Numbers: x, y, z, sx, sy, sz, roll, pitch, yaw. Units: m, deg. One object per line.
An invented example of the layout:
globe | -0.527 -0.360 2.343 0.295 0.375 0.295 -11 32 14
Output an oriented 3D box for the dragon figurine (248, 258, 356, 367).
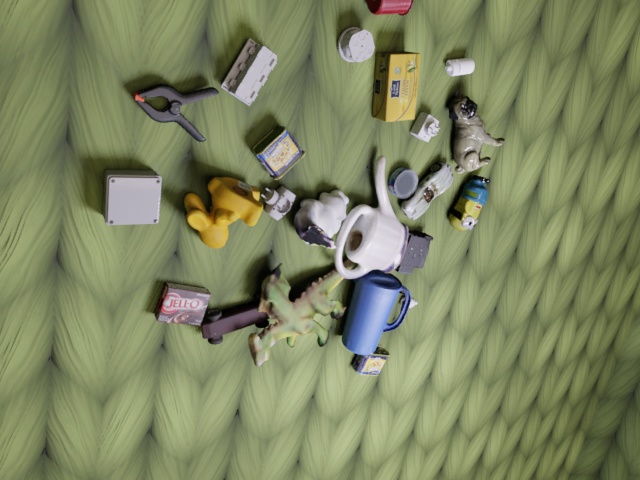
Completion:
dragon figurine | -0.055 0.154 1.374 0.239 0.122 0.416 45 67 -40

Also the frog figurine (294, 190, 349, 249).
frog figurine | 0.004 -0.068 1.345 0.136 0.121 0.163 35 55 -30

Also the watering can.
watering can | 0.164 -0.043 1.438 0.222 0.105 0.347 23 92 -38
